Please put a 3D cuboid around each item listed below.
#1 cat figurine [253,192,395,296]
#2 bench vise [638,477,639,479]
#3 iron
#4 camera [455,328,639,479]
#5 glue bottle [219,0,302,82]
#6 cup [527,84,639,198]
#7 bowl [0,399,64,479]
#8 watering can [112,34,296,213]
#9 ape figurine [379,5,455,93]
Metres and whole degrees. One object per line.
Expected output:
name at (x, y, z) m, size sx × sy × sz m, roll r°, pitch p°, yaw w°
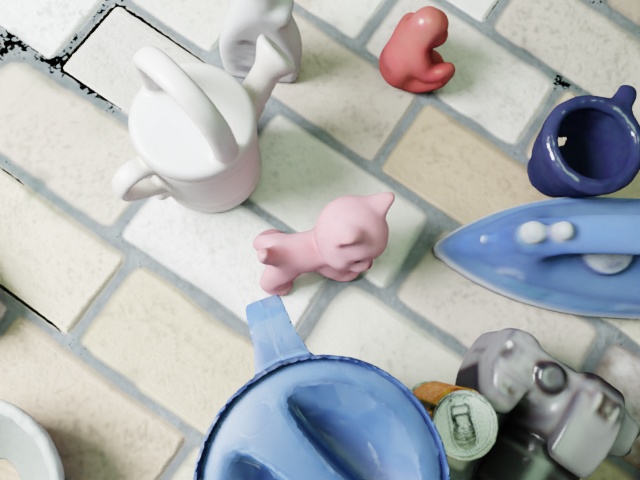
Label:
cat figurine at (0.005, 0.002, 0.495) m, size 0.128 × 0.117 × 0.067 m, roll -14°, pitch 81°, yaw -7°
bench vise at (0.314, 0.264, 0.418) m, size 0.121 × 0.219 × 0.207 m, roll -9°, pitch 80°, yaw -6°
iron at (0.241, 0.005, 0.500) m, size 0.258 × 0.141 × 0.119 m, roll 2°, pitch 79°, yaw -4°
camera at (0.180, 0.167, 0.487) m, size 0.143 × 0.100 × 0.137 m, roll 36°, pitch 79°, yaw 3°
glue bottle at (-0.053, -0.193, 0.498) m, size 0.078 × 0.173 × 0.037 m, roll 8°, pitch 79°, yaw -2°
cup at (0.244, -0.087, 0.541) m, size 0.091 × 0.095 × 0.118 m, roll 36°, pitch 79°, yaw 3°
bowl at (-0.279, 0.204, 0.458) m, size 0.167 × 0.074 × 0.167 m, roll 1°, pitch 79°, yaw -4°
watering can at (-0.097, -0.098, 0.467) m, size 0.101 × 0.194 × 0.173 m, roll 26°, pitch 79°, yaw 1°
ape figurine at (0.097, -0.188, 0.550) m, size 0.076 × 0.092 × 0.078 m, roll -11°, pitch 80°, yaw -6°
